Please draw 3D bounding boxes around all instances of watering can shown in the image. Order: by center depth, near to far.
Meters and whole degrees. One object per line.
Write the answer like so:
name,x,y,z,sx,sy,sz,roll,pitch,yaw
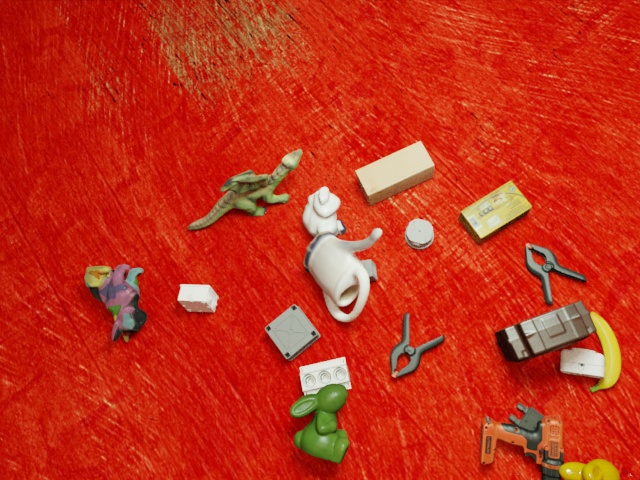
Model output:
watering can,0.060,0.056,1.342,0.105,0.340,0.228,-14,45,-34

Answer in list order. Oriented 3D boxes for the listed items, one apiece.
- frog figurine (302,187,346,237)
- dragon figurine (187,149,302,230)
frog figurine,0.004,-0.073,1.448,0.122,0.157,0.139,-16,70,5
dragon figurine,-0.224,-0.142,1.471,0.411,0.240,0.123,-28,75,-3
